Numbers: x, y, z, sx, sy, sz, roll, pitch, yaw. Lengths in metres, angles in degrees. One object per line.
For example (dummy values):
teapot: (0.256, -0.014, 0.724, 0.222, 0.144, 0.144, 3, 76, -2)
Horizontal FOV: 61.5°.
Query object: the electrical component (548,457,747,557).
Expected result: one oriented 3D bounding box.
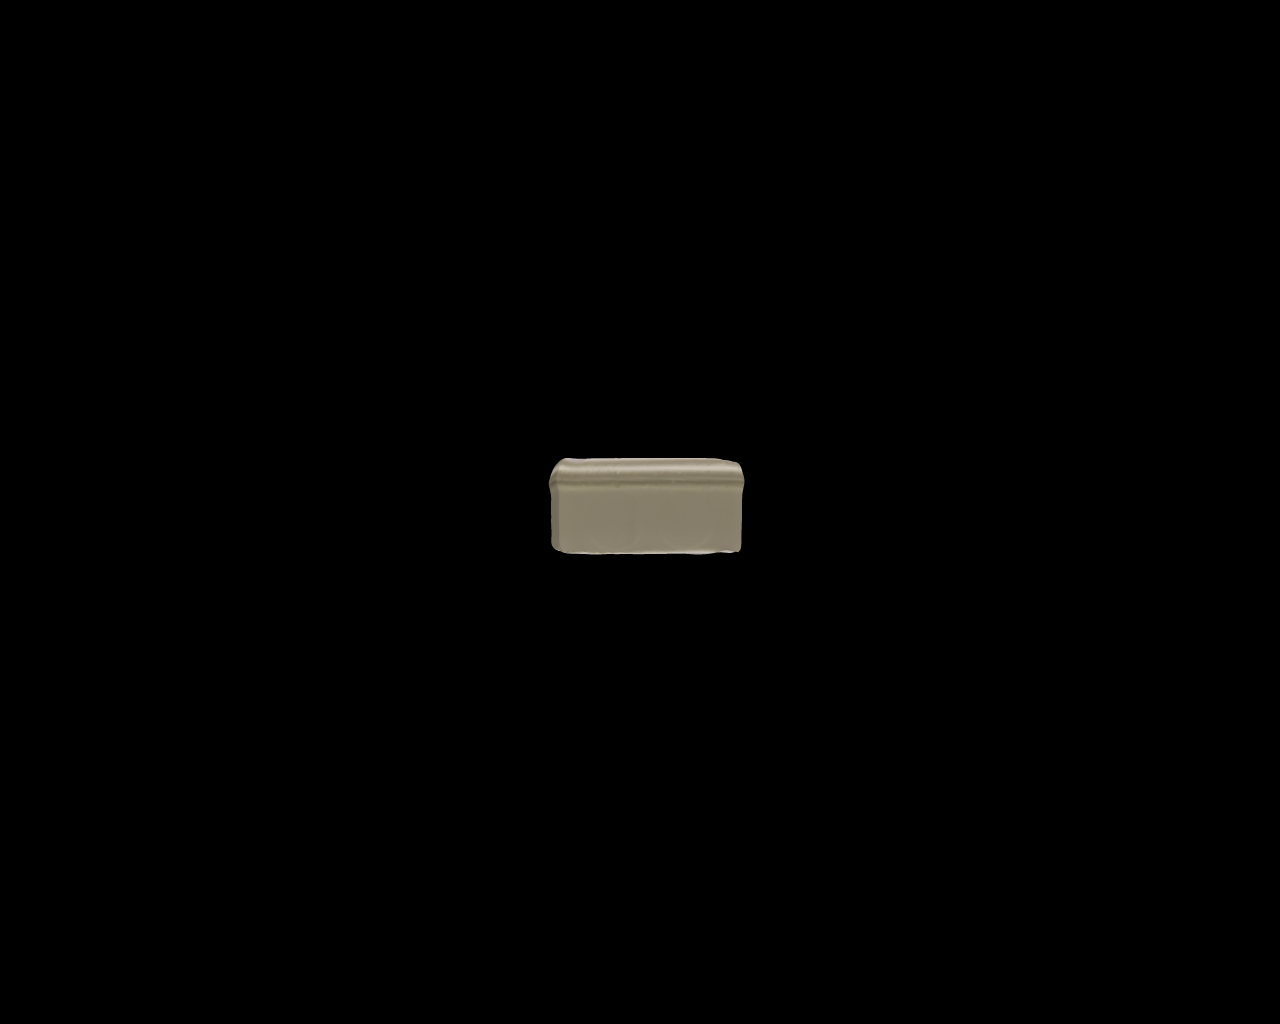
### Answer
electrical component: (0.001, -0.003, 0.650, 0.109, 0.056, 0.108, 0, 0, -7)
